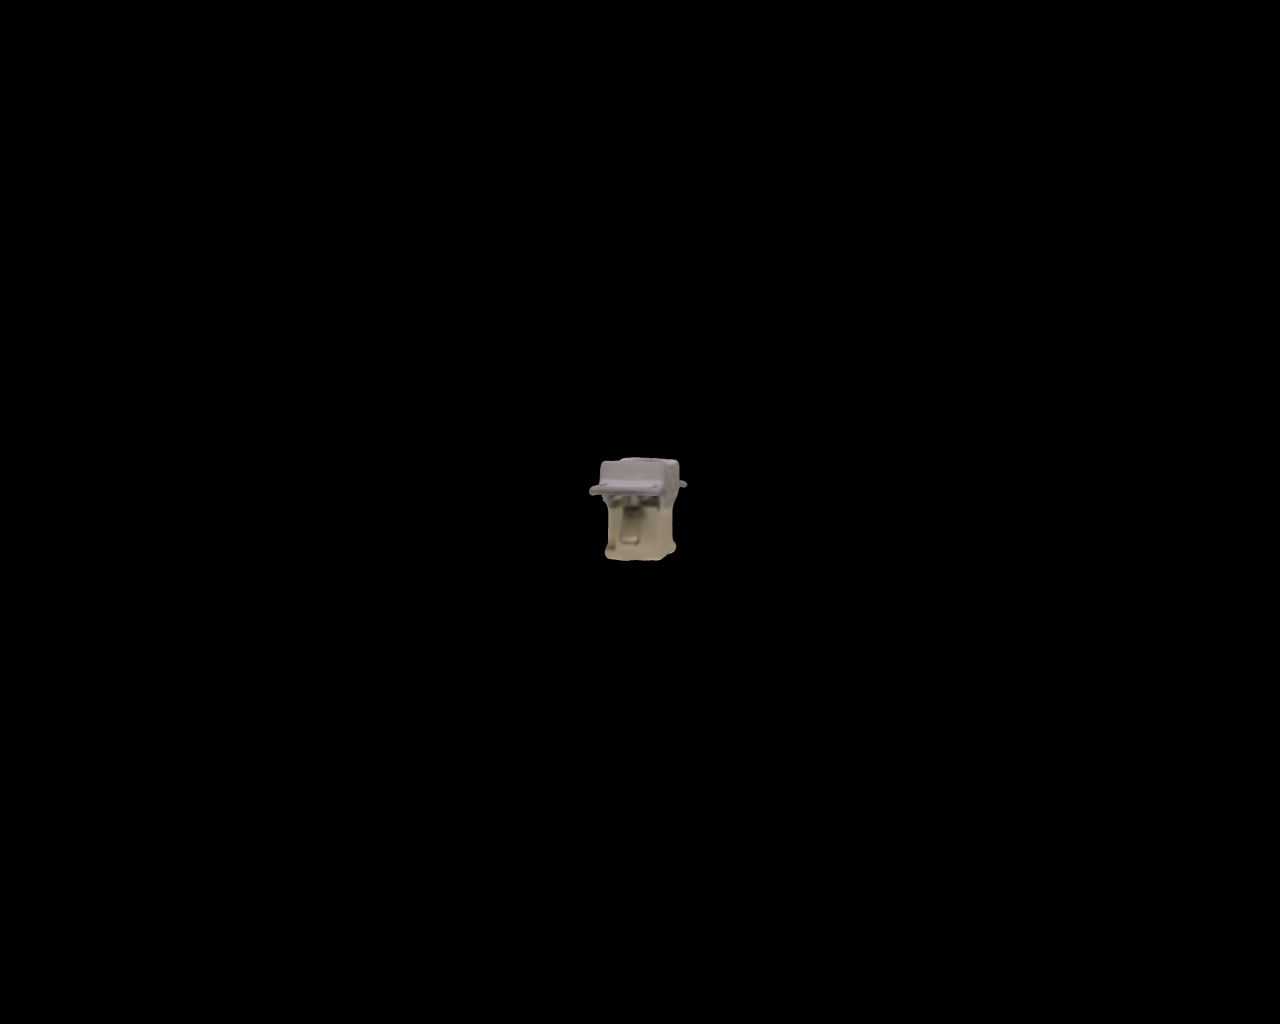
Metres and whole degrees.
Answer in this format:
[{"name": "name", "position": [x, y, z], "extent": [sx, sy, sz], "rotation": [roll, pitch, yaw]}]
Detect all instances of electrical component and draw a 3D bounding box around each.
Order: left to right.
[{"name": "electrical component", "position": [0.001, -0.003, 0.650], "extent": [0.042, 0.063, 0.081], "rotation": [1, 5, 15]}]
